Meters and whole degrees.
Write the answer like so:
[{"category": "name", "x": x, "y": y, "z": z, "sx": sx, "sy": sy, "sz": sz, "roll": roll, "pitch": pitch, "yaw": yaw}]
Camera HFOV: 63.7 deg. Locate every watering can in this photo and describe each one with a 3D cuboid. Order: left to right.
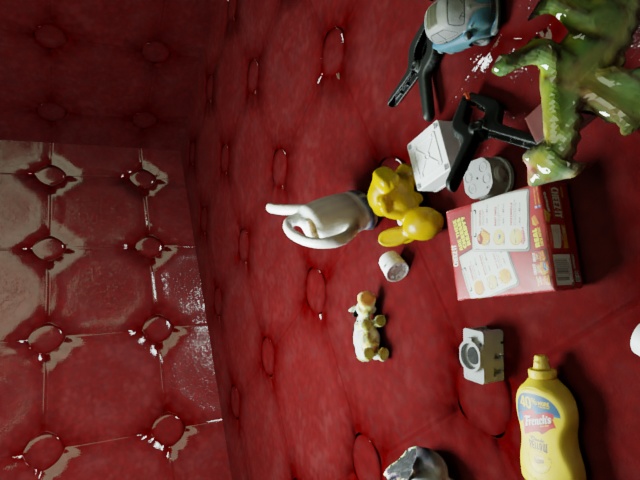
[{"category": "watering can", "x": 0.004, "y": -0.066, "z": 1.302, "sx": 0.352, "sy": 0.226, "sz": 0.102, "roll": 38, "pitch": 142, "yaw": 58}]

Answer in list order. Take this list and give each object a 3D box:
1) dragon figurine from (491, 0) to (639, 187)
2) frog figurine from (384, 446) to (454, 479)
[{"category": "dragon figurine", "x": 0.391, "y": -0.247, "z": 0.667, "sx": 0.246, "sy": 0.122, "sz": 0.405, "roll": 46, "pitch": 111, "yaw": 23}, {"category": "frog figurine", "x": 0.220, "y": 0.499, "z": 1.022, "sx": 0.159, "sy": 0.125, "sz": 0.135, "roll": 48, "pitch": 136, "yaw": 1}]
